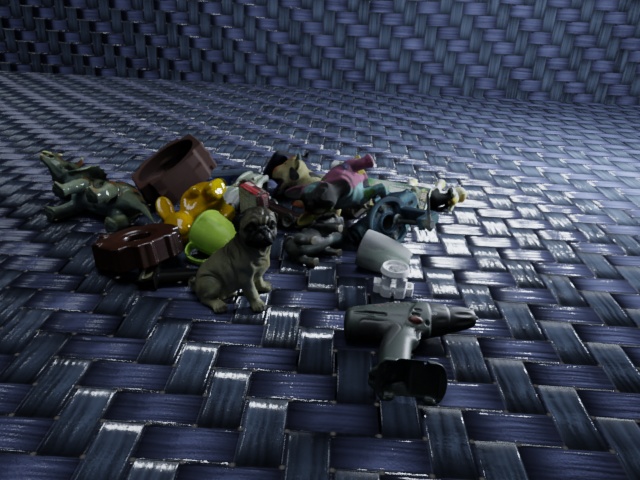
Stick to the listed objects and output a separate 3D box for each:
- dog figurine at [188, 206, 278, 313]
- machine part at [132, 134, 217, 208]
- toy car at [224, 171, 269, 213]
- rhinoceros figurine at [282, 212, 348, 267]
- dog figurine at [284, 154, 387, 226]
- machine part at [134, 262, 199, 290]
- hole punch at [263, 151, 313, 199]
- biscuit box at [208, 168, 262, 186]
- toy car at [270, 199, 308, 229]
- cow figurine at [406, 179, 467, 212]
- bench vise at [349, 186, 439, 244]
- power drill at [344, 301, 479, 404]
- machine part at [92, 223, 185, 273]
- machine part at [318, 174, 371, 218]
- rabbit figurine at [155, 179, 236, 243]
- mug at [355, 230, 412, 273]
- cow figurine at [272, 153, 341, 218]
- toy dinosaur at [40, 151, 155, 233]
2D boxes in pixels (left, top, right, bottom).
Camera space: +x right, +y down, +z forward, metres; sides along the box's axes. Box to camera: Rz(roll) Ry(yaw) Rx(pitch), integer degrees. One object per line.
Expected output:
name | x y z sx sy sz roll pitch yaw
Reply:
dog figurine | -0.163 0.024 0.986 0.172 0.190 0.121 -2 26 -7
machine part | -0.383 -0.179 1.412 0.201 0.087 0.201 -40 34 -8
toy car | -0.204 -0.127 1.408 0.074 0.056 0.202 16 32 18
rhinoceros figurine | -0.002 -0.004 1.206 0.112 0.073 0.190 9 26 38
dog figurine | 0.025 -0.110 1.221 0.219 0.108 0.192 -23 9 -15
machine part | -0.290 0.068 1.058 0.139 0.039 0.084 -4 18 -9
hole punch | -0.084 -0.175 1.491 0.116 0.142 0.092 4 48 -31
biscuit box | -0.265 -0.160 1.509 0.203 0.059 0.063 -7 27 -18
toy car | -0.100 -0.062 1.329 0.202 0.053 0.089 25 12 36
cow figurine | 0.317 -0.118 1.472 0.167 0.068 0.098 4 31 11
bench vise | 0.192 -0.054 1.244 0.224 0.128 0.241 -22 17 -28
power drill | 0.152 0.163 0.857 0.232 0.085 0.207 3 29 3
machine part | -0.373 0.012 1.104 0.179 0.056 0.179 -7 17 2
machine part | 0.051 -0.120 1.439 0.079 0.079 0.244 -19 33 -39
rabbit figurine | -0.306 -0.061 1.244 0.163 0.121 0.173 10 45 22
mug | 0.142 0.030 1.143 0.107 0.080 0.109 23 27 15
cow figurine | -0.026 -0.136 1.341 0.195 0.127 0.085 20 -1 -9
toy dinosaur | -0.521 -0.105 1.314 0.405 0.131 0.192 18 29 16
